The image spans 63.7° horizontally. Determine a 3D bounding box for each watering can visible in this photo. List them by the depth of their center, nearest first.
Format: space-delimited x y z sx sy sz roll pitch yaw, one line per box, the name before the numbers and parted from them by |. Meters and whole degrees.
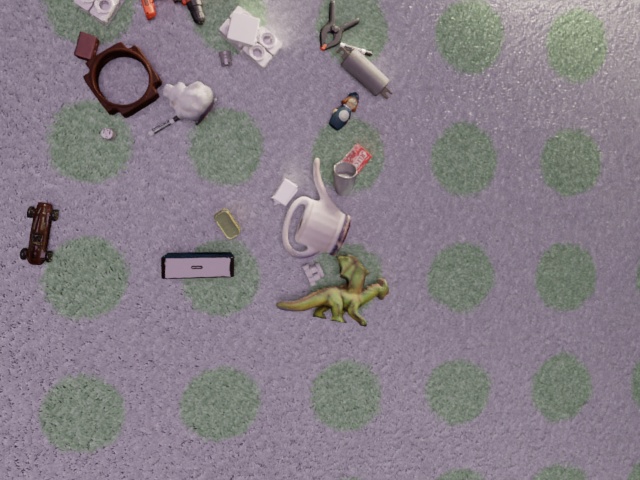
watering can | 0.005 -0.090 1.780 0.223 0.104 0.348 22 88 -12

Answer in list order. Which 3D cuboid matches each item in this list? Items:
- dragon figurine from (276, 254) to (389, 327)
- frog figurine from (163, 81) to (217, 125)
dragon figurine | 0.067 0.168 1.799 0.409 0.122 0.244 16 84 -21
frog figurine | -0.429 -0.461 1.676 0.158 0.125 0.136 34 107 -22
